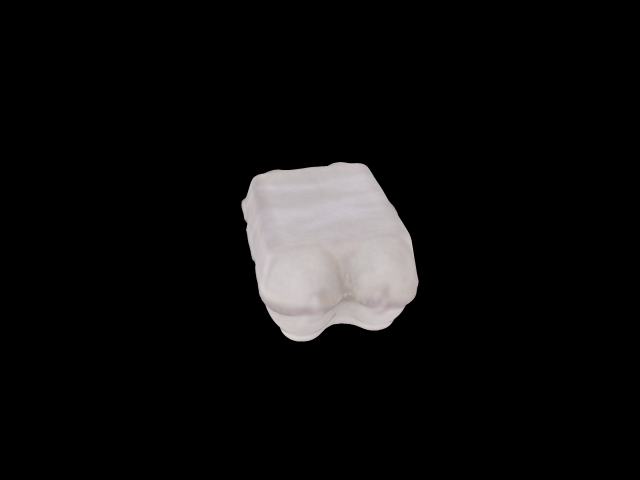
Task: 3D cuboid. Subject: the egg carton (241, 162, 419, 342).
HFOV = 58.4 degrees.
[{"bbox_3d":[0.004,0.001,0.400,0.107,0.069,0.150,-8,35,-11],"label":"egg carton"}]
